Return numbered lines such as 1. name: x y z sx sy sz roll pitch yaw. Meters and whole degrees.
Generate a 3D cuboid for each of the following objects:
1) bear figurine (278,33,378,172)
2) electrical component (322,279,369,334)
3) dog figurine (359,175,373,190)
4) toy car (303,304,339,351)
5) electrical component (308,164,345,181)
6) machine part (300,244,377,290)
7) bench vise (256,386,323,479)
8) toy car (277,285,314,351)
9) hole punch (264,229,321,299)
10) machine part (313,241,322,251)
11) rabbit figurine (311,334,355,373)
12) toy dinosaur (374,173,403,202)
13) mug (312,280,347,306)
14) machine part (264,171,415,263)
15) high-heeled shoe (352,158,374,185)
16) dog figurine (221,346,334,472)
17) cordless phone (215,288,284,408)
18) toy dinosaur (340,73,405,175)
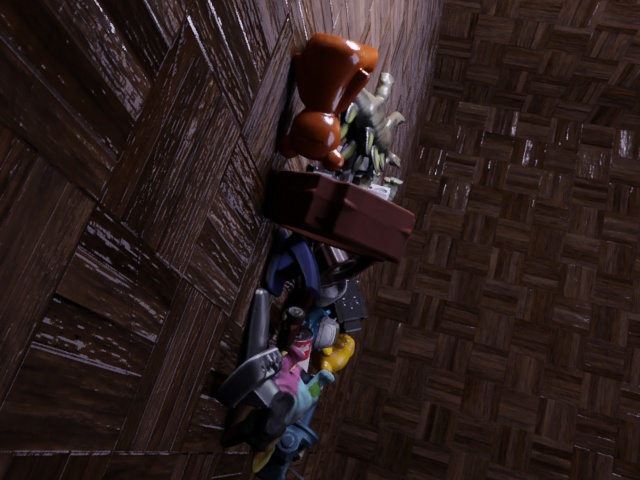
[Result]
1. bear figurine: 0.012 -0.216 0.845 0.132 0.120 0.195 -54 157 -69
2. electrical component: 0.062 0.174 1.391 0.115 0.058 0.134 -5 76 -41
3. dog figurine: 0.056 -0.026 1.141 0.121 0.172 0.190 -25 -161 46
4. toy car: -0.006 0.212 1.273 0.161 0.103 0.109 36 67 -79
5. electrical component: 0.000 -0.082 1.034 0.047 0.075 0.119 50 51 -74
6. machine part: 0.041 0.043 1.111 0.179 0.179 0.056 62 5 -72
7. bench vise: -0.057 0.448 1.259 0.223 0.129 0.240 86 28 -51
8. toy car: -0.049 0.151 1.122 0.202 0.053 0.089 -58 169 -65
9. hole punch: -0.039 0.046 0.968 0.142 0.092 0.115 56 43 -71
10. machine part: -0.002 -0.004 1.205 0.084 0.039 0.138 -20 121 -86
11. rabbit figurine: 0.007 0.260 1.427 0.162 0.122 0.173 -31 120 -61
12. toy dinosaur: 0.163 -0.115 1.666 0.192 0.131 0.405 -65 173 6
13. mug: 0.012 0.106 1.269 0.109 0.081 0.107 -61 -174 -31
14. machine part: 0.030 -0.034 0.849 0.201 0.201 0.087 24 86 -33
15. high-heeled shoe: 0.098 -0.218 1.330 0.249 0.086 0.145 -65 161 -60
16. dog figurine: -0.089 0.309 0.990 0.219 0.108 0.191 -48 -175 -30
17. cordless phone: -0.106 0.170 0.872 0.146 0.089 0.184 34 59 -78
18. toy dinosaur: 0.092 -0.253 1.122 0.470 0.105 0.198 41 56 -56
